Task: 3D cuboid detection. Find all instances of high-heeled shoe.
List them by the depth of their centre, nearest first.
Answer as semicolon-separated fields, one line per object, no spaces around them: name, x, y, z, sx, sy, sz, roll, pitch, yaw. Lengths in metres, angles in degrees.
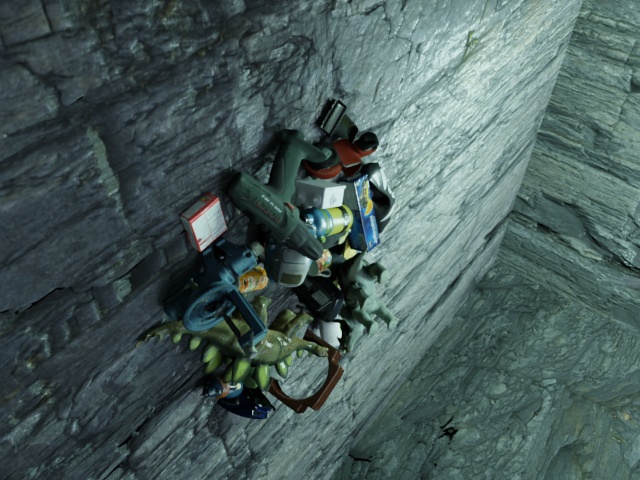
high-heeled shoe;0.152;-0.102;1.476;0.145;0.086;0.248;-61;147;-56

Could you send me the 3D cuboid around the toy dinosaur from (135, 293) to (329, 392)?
toy dinosaur;-0.161;0.215;1.162;0.471;0.105;0.198;24;72;-35

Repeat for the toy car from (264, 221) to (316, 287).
toy car;-0.065;0.043;1.118;0.109;0.103;0.161;6;126;-14

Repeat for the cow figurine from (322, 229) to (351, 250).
cow figurine;-0.004;-0.002;1.316;0.167;0.098;0.068;-38;153;-38

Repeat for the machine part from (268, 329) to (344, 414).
machine part;-0.051;0.357;1.484;0.201;0.202;0.087;-55;156;-11

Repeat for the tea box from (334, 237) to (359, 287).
tea box;0.065;0.037;1.512;0.098;0.068;0.169;-34;143;-40

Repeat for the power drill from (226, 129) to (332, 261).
power drill;-0.055;-0.096;1.050;0.232;0.086;0.207;31;78;-21

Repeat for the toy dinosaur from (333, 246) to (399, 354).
toy dinosaur;0.098;0.129;1.413;0.131;0.192;0.404;-29;132;-28

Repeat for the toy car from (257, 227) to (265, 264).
toy car;-0.104;-0.031;1.160;0.089;0.053;0.202;-34;143;-46

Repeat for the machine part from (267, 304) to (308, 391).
machine part;-0.098;0.287;1.434;0.243;0.079;0.079;-64;156;-15

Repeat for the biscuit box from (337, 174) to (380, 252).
biscuit box;0.102;-0.070;1.392;0.063;0.059;0.202;-36;123;-40

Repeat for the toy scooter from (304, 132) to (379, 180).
toy scooter;0.042;-0.178;1.219;0.184;0.075;0.135;-21;167;-18

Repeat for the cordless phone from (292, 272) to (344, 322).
cordless phone;-0.001;0.173;1.446;0.089;0.147;0.184;-39;148;-19

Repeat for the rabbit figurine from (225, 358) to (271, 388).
rabbit figurine;-0.171;0.287;1.340;0.159;0.121;0.170;-50;172;-31

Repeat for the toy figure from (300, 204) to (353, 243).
toy figure;0.006;-0.039;1.222;0.180;0.089;0.082;-15;118;-59

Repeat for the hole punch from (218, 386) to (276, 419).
hole punch;-0.194;0.434;1.423;0.092;0.116;0.142;-47;152;-8

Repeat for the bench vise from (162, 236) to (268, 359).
bench vise;-0.167;0.111;1.004;0.224;0.241;0.128;-31;149;-19

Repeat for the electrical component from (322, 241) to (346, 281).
electrical component;0.031;0.051;1.440;0.048;0.075;0.119;-32;156;-43

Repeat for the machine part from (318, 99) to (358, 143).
machine part;0.045;-0.260;1.201;0.138;0.039;0.084;22;92;-62

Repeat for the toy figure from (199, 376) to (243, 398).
toy figure;-0.242;0.359;1.311;0.064;0.058;0.154;-39;157;5
